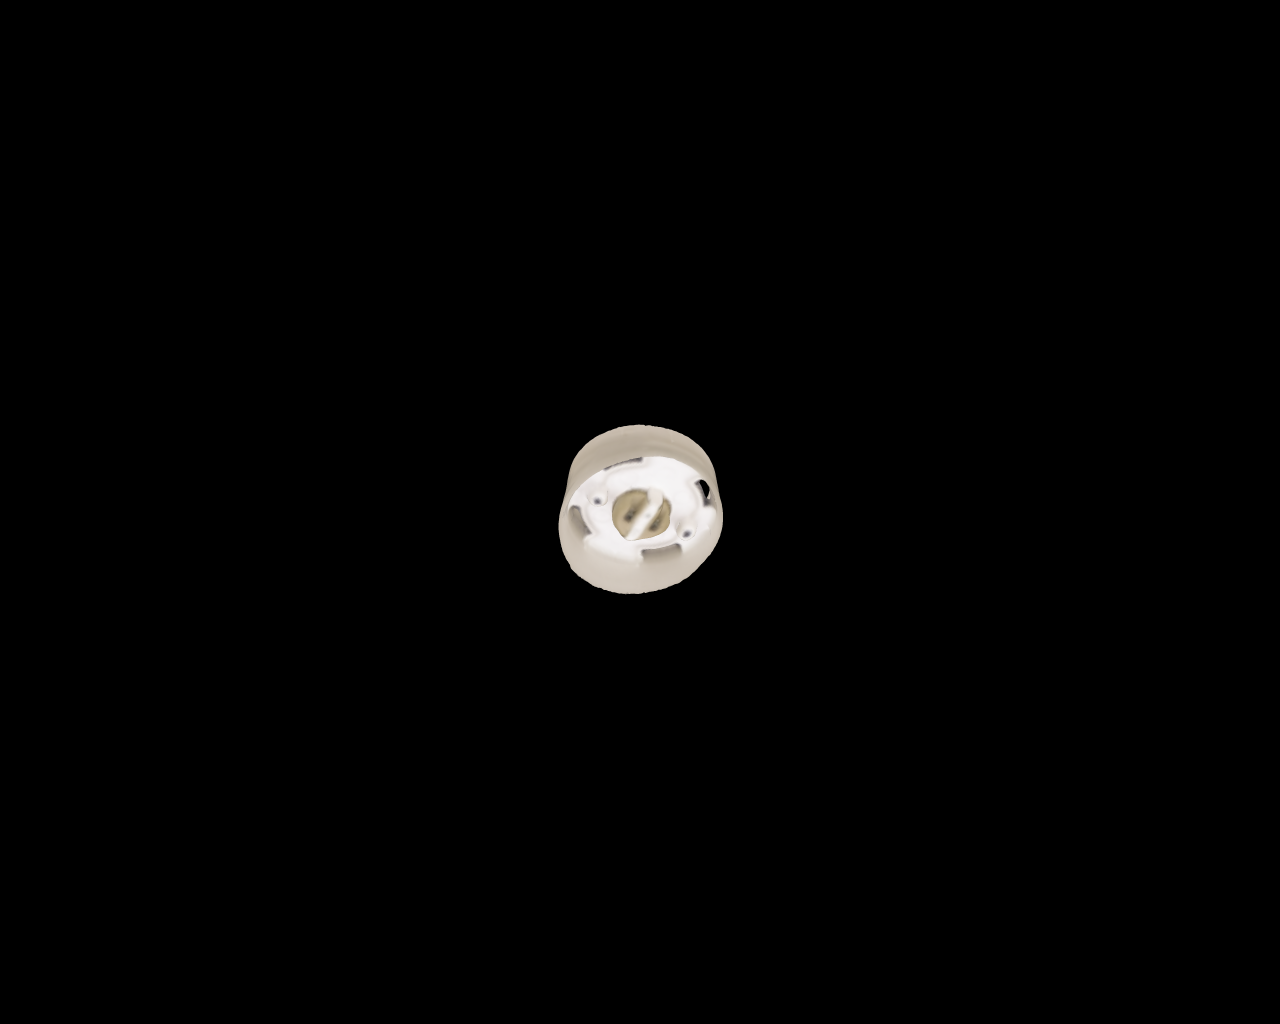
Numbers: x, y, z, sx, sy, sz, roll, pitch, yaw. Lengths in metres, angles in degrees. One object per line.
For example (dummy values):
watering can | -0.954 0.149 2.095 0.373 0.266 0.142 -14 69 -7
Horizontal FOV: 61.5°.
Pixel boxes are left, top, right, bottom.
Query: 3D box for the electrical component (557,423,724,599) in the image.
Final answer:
electrical component | 0.001 -0.003 0.650 0.099 0.099 0.064 0 45 0
